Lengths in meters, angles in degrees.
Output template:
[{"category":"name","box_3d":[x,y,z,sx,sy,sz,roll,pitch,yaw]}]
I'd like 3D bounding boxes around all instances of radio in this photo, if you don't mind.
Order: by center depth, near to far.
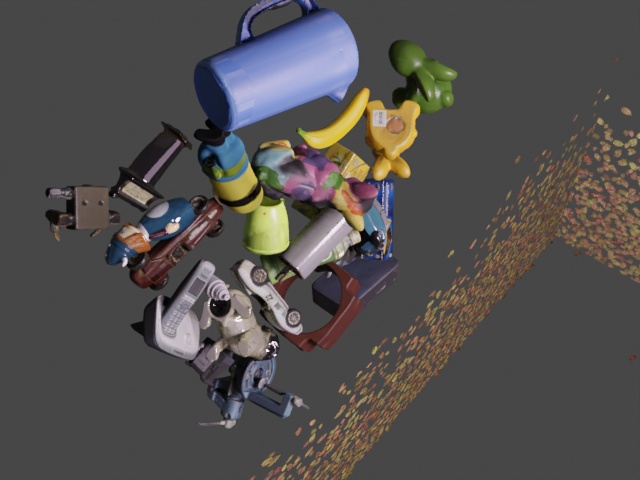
[{"category":"radio","box_3d":[0.099,0.108,1.438,0.229,0.131,0.073,-38,145,-27]}]

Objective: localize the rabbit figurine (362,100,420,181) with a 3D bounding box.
[{"category":"rabbit figurine","box_3d":[0.158,-0.214,1.190,0.122,0.162,0.173,-7,174,-3]}]

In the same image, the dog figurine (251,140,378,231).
[{"category":"dog figurine","box_3d":[-0.002,-0.099,0.999,0.191,0.219,0.108,-5,121,-54]}]

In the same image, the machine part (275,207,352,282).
[{"category":"machine part","box_3d":[-0.002,-0.003,1.100,0.243,0.079,0.079,-45,149,-10]}]

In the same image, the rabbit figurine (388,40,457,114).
[{"category":"rabbit figurine","box_3d":[0.206,-0.344,1.141,0.121,0.159,0.170,-47,135,6]}]

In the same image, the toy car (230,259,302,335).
[{"category":"toy car","box_3d":[-0.109,0.123,1.118,0.056,0.073,0.201,-43,106,-22]}]

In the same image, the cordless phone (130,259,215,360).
[{"category":"cordless phone","box_3d":[-0.248,0.126,1.014,0.184,0.089,0.146,-55,150,-9]}]

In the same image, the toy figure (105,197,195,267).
[{"category":"toy figure","box_3d":[-0.274,-0.015,0.852,0.154,0.064,0.057,-35,102,-26]}]

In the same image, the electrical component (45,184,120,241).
[{"category":"electrical component","box_3d":[-0.337,-0.039,0.760,0.102,0.045,0.078,-15,104,-52]}]

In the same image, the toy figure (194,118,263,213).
[{"category":"toy figure","box_3d":[-0.151,-0.115,0.897,0.082,0.089,0.180,-35,148,-18]}]

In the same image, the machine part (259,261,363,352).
[{"category":"machine part","box_3d":[-0.021,0.136,1.225,0.201,0.201,0.087,-53,152,-4]}]

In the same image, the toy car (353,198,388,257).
[{"category":"toy car","box_3d":[0.107,-0.050,1.254,0.103,0.161,0.109,-32,176,-40]}]

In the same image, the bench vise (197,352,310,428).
[{"category":"bench vise","box_3d":[-0.149,0.352,1.245,0.128,0.241,0.223,38,72,-57]}]

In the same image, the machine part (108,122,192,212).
[{"category":"machine part","box_3d":[-0.252,-0.109,0.813,0.139,0.039,0.084,-53,142,2]}]

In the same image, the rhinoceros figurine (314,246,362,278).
[{"category":"rhinoceros figurine","box_3d":[0.054,0.034,1.368,0.190,0.073,0.112,-18,145,-48]}]

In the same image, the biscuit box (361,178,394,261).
[{"category":"biscuit box","box_3d":[0.144,-0.052,1.332,0.063,0.059,0.202,-6,98,-55]}]

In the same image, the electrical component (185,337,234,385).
[{"category":"electrical component","box_3d":[-0.226,0.250,1.176,0.119,0.075,0.047,-45,152,-8]}]

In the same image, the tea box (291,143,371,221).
[{"category":"tea box","box_3d":[0.025,-0.116,1.169,0.169,0.068,0.098,-57,151,2]}]

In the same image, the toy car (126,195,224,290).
[{"category":"toy car","box_3d":[-0.242,0.007,0.930,0.202,0.053,0.089,-44,145,-16]}]

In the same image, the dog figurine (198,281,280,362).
[{"category":"dog figurine","box_3d":[-0.160,0.178,1.154,0.190,0.121,0.172,20,69,-68]}]
